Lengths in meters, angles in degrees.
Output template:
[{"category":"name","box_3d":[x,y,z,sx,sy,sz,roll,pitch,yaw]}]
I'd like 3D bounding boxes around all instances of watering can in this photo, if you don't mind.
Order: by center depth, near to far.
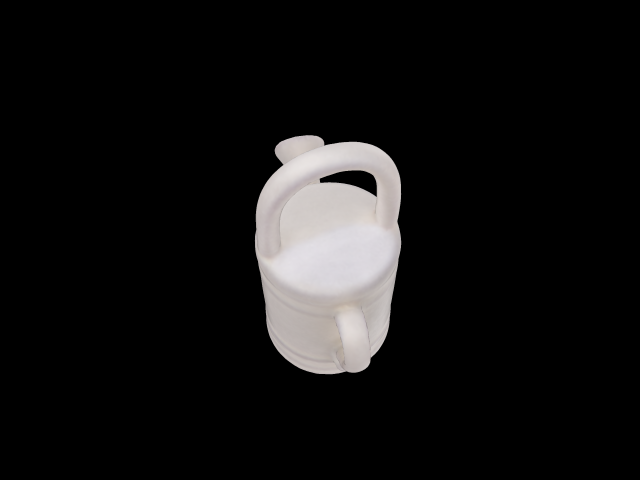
[{"category":"watering can","box_3d":[0.002,0.002,0.400,0.101,0.194,0.172,-30,58,-20]}]
